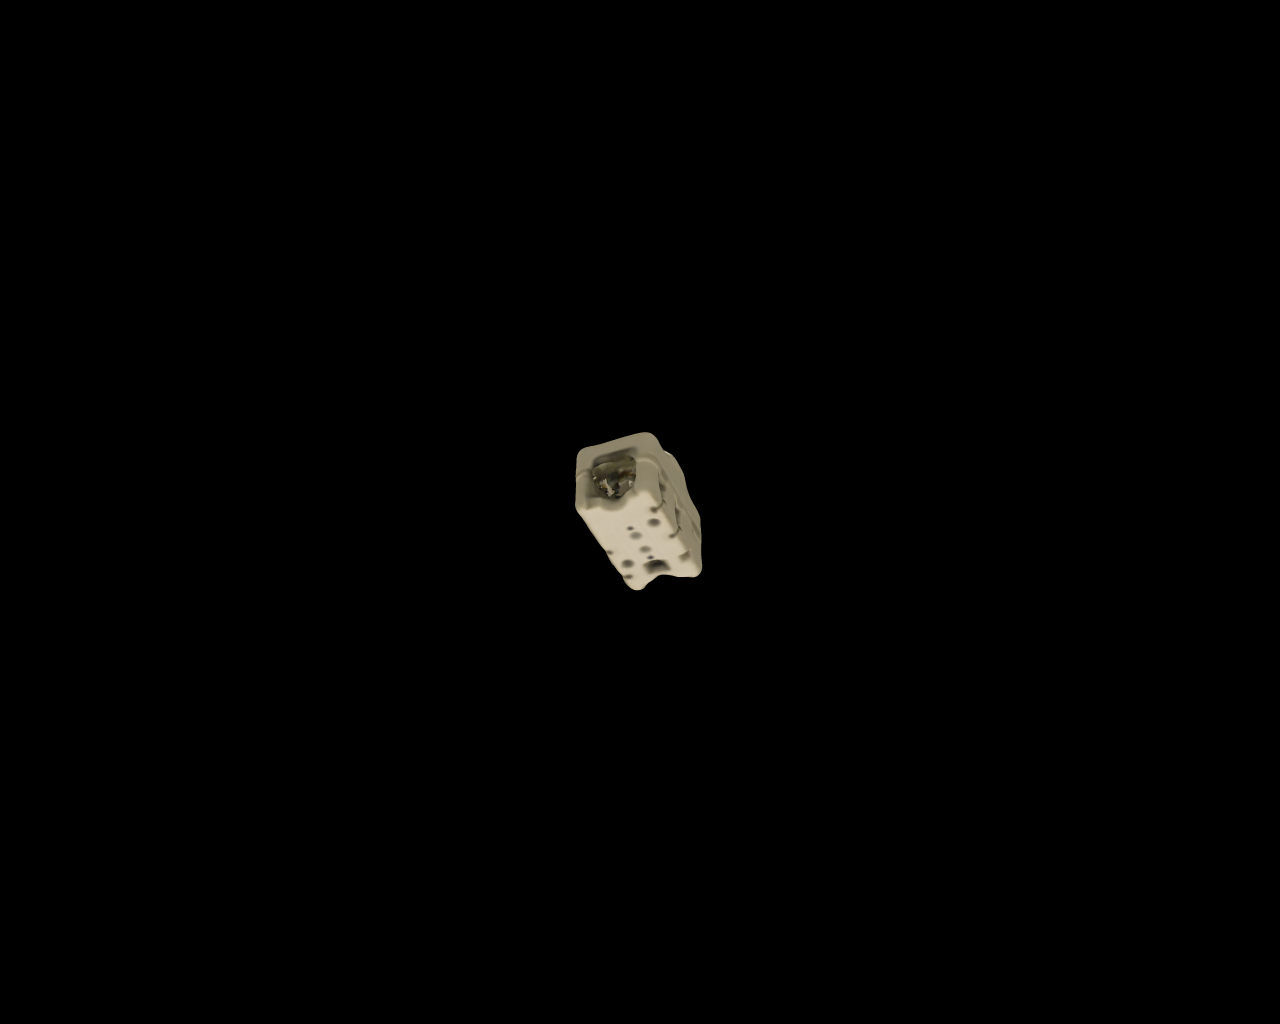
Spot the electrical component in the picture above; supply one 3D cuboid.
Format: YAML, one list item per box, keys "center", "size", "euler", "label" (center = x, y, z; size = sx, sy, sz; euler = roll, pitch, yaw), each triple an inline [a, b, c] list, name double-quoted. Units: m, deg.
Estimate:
- center: [0.001, -0.003, 0.650]
  size: [0.050, 0.056, 0.089]
  euler: [-14, -42, 17]
  label: "electrical component"
